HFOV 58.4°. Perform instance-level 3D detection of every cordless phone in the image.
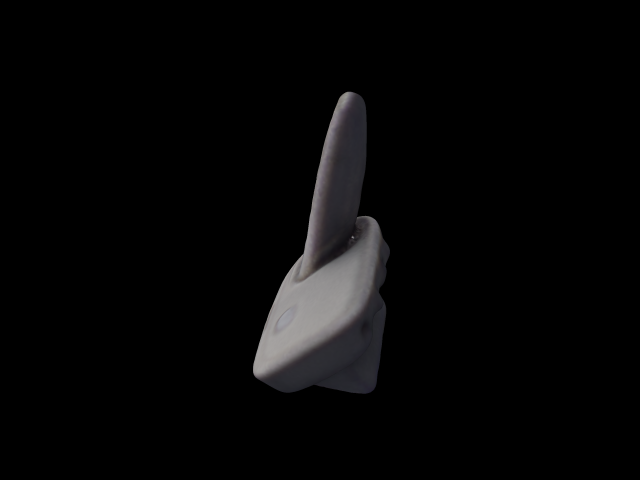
[{"bbox_3d":[0.004,0.001,0.400,0.094,0.185,0.147,3,32,5],"label":"cordless phone"}]
